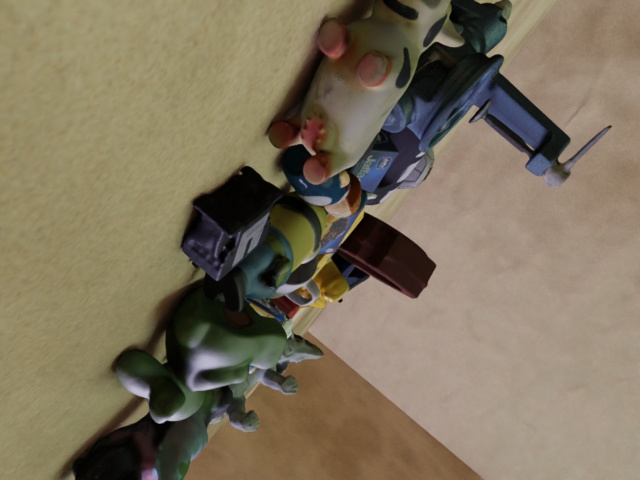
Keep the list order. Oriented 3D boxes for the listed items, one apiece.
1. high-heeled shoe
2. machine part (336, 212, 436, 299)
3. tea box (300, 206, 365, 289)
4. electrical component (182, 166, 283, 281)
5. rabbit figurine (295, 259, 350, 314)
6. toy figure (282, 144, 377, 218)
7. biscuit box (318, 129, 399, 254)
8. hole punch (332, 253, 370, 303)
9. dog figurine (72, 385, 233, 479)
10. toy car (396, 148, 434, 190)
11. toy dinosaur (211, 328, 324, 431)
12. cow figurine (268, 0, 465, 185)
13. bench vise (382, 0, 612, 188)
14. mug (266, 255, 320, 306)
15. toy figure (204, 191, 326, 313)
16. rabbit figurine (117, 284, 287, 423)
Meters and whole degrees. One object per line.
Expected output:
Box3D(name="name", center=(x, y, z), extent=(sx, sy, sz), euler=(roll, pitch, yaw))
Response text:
Box3D(name="high-heeled shoe", center=(0.128, -0.154, 0.777), extent=(0.248, 0.086, 0.145), euler=(-53, 173, 12))
Box3D(name="machine part", center=(0.109, 0.020, 1.037), extent=(0.201, 0.201, 0.087), euler=(28, -95, 53))
Box3D(name="tea box", center=(-0.002, -0.003, 0.904), extent=(0.169, 0.068, 0.098), euler=(-51, 172, -4))
Box3D(name="electrical component", center=(-0.086, -0.003, 0.491), extent=(0.075, 0.048, 0.119), euler=(-43, 167, -43))
Box3D(name="rabbit figurine", center=(-0.040, 0.098, 1.111), extent=(0.173, 0.122, 0.162), euler=(-36, 180, -8))
Box3D(name="toy figure", center=(0.011, -0.060, 0.601), extent=(0.058, 0.064, 0.154), euler=(-50, 149, 4))
Box3D(name="biscuit box", center=(0.025, -0.064, 0.721), extent=(0.063, 0.059, 0.202), euler=(-1, 139, -32))
Box3D(name="hole punch", center=(0.037, 0.056, 1.218), extent=(0.116, 0.142, 0.092), euler=(-34, 144, -1))
Box3D(name="dog figurine", center=(-0.224, 0.256, 0.751), extent=(0.108, 0.191, 0.219), euler=(115, -18, -50))
Box3D(name="toy car", center=(0.179, -0.159, 1.098), extent=(0.161, 0.103, 0.109), euler=(-52, 173, 20))
Box3D(name="toy dinosaur", center=(-0.165, 0.274, 1.059), extent=(0.405, 0.131, 0.192), euler=(-29, -161, -29))
Box3D(name="cow figurine", center=(0.049, -0.147, 0.457), extent=(0.127, 0.085, 0.194), euler=(-29, 155, -55))
Box3D(name="bench vise", center=(0.173, -0.154, 0.567), extent=(0.224, 0.241, 0.128), euler=(-41, 169, -34))
Box3D(name="mug", center=(-0.051, 0.046, 0.737), extent=(0.081, 0.109, 0.107), euler=(-52, -172, -32))
Box3D(name="toy figure", center=(-0.054, 0.008, 0.612), extent=(0.180, 0.082, 0.089), euler=(-38, 167, -50))
Box3D(name="rabbit figurine", center=(-0.140, 0.146, 0.602), extent=(0.170, 0.121, 0.159), euler=(-55, 165, 19))
